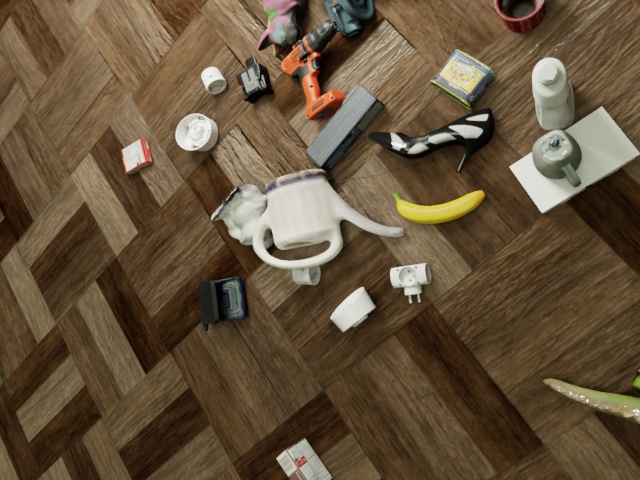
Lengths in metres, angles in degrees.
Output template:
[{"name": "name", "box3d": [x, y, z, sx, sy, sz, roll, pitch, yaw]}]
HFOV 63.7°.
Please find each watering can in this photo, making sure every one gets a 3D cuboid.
[{"name": "watering can", "box3d": [0.004, -0.059, 1.172, 0.347, 0.103, 0.226, -14, 79, 11]}]

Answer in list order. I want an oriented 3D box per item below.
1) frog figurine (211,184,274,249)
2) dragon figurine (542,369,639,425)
[{"name": "frog figurine", "box3d": [-0.169, -0.055, 1.269, 0.158, 0.124, 0.137, 38, 98, -14]}, {"name": "dragon figurine", "box3d": [0.560, 0.300, 0.793, 0.410, 0.243, 0.122, 3, 95, 25]}]
